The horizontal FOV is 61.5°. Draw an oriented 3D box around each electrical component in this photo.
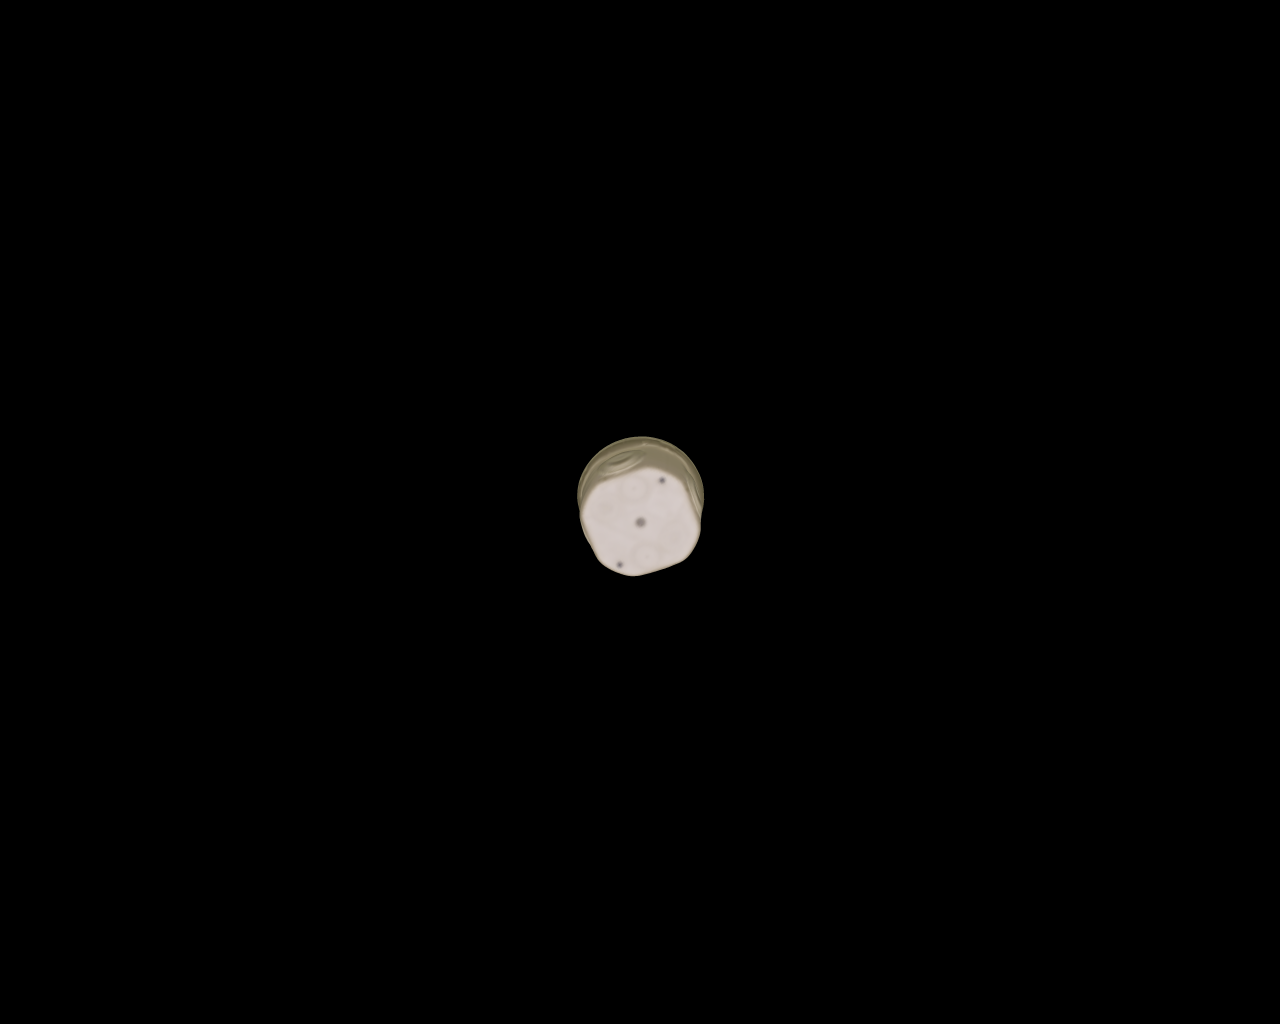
[{"bbox_3d":[0.001,-0.003,0.650,0.080,0.080,0.051,0,21,0],"label":"electrical component"}]
